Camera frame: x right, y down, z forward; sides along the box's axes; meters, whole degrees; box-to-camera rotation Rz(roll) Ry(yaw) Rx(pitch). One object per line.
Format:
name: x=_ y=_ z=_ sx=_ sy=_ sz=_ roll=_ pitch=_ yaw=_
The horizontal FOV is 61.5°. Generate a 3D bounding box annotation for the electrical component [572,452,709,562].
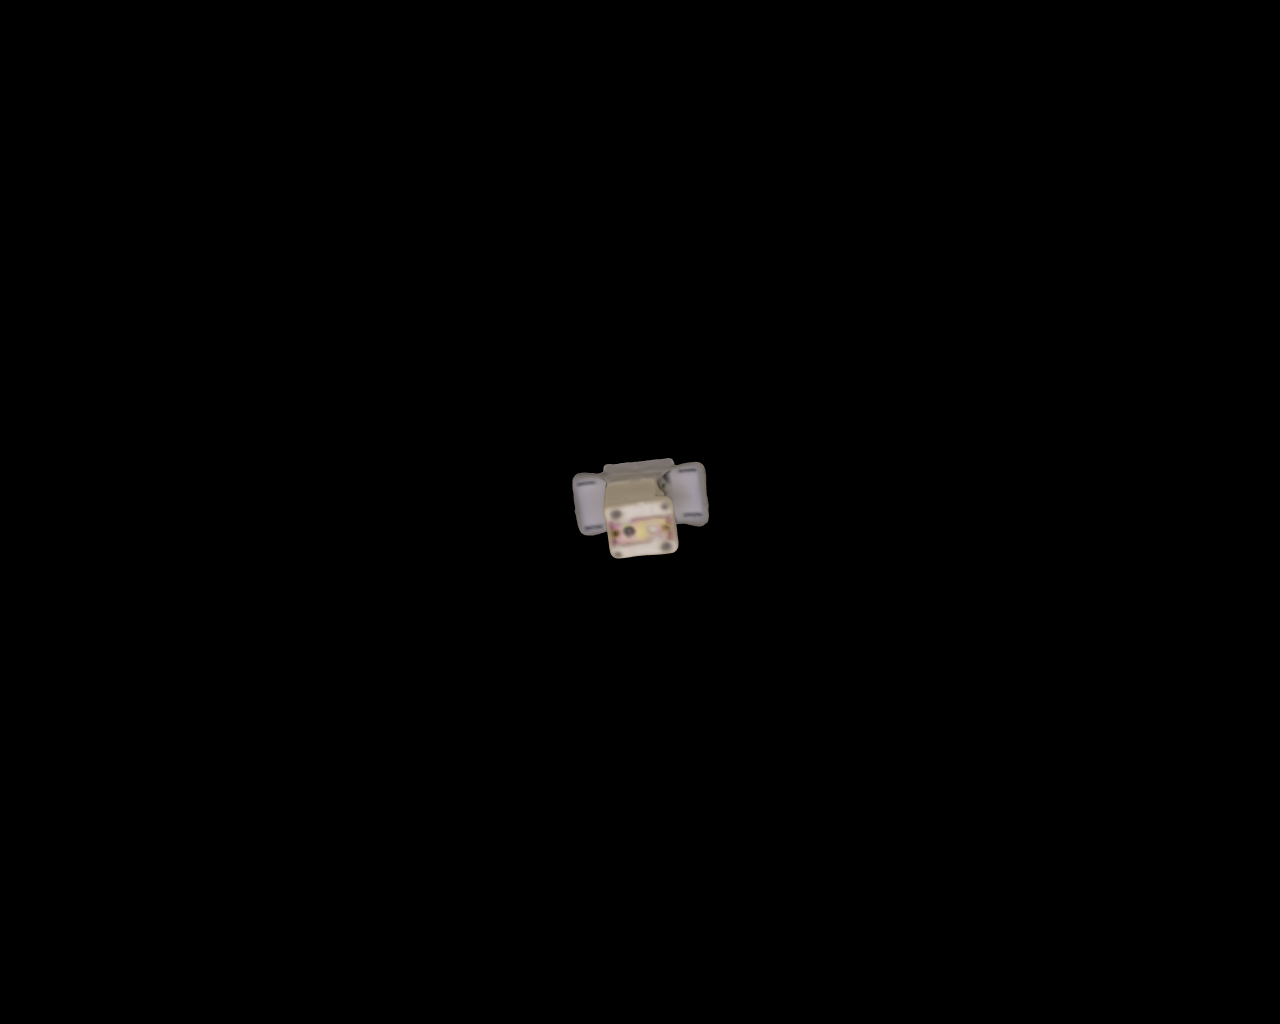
electrical component: x=0.001 y=-0.003 z=0.650 sx=0.081 sy=0.042 sz=0.064 roll=-6 pitch=27 yaw=3
